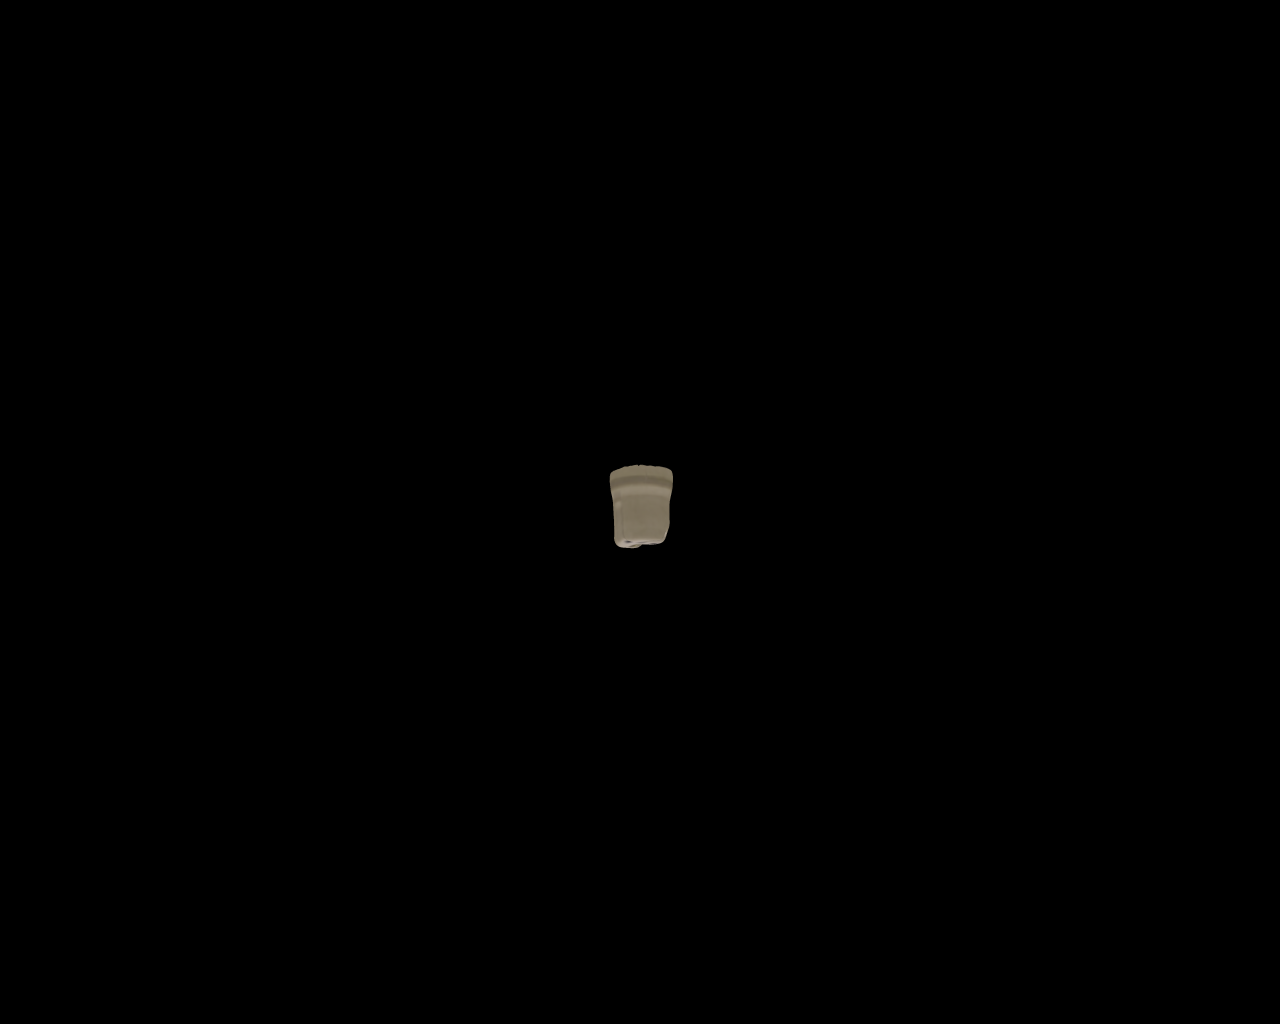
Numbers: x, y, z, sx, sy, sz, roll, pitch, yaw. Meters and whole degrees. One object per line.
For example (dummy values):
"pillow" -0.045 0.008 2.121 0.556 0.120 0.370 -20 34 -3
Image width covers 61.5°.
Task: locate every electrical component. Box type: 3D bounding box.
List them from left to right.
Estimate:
"electrical component" 0.001 -0.003 0.650 0.040 0.046 0.040 0 -14 0
